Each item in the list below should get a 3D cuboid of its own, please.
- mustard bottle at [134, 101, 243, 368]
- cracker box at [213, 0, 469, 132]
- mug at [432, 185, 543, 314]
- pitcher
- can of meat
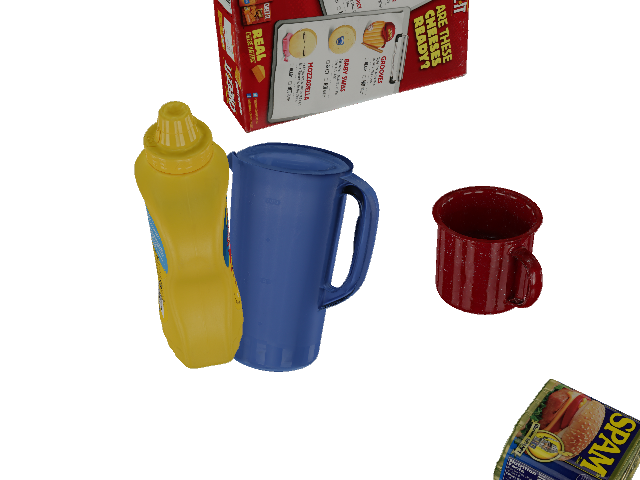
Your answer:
[{"bbox_3d":[-0.085,-0.010,0.688,0.058,0.096,0.192,-8,-43,-7],"label":"mustard bottle"},{"bbox_3d":[0.017,-0.199,0.904,0.213,0.164,0.072,-17,40,-16],"label":"cracker box"},{"bbox_3d":[0.149,0.016,0.918,0.093,0.081,0.117,-20,37,-27],"label":"mug"},{"bbox_3d":[-0.033,0.020,1.185,0.144,0.243,0.149,0,19,-20],"label":"pitcher"},{"bbox_3d":[0.189,0.159,0.796,0.084,0.057,0.101,25,41,25],"label":"can of meat"}]
